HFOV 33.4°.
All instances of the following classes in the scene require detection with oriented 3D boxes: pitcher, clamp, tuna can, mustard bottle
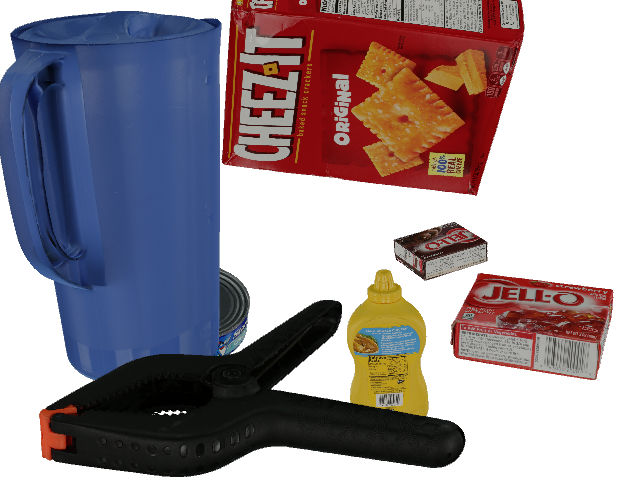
[{"bbox_3d":[-0.133,-0.027,0.713,0.149,0.243,0.145,-7,21,-17],"label":"pitcher"},{"bbox_3d":[-0.047,0.083,0.586,0.209,0.036,0.165,-4,23,-16],"label":"clamp"},{"bbox_3d":[-0.102,0.061,0.888,0.086,0.034,0.086,5,41,-4],"label":"tuna can"},{"bbox_3d":[0.080,0.127,1.296,0.096,0.192,0.058,-3,19,3],"label":"mustard bottle"}]

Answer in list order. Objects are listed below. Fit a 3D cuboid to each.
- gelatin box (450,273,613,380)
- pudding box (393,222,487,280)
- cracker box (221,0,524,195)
[{"bbox_3d":[0.133,0.051,0.666,0.089,0.030,0.073,8,25,19],"label":"gelatin box"},{"bbox_3d":[0.180,0.015,1.597,0.113,0.039,0.090,-18,27,-20],"label":"pudding box"},{"bbox_3d":[0.034,-0.121,0.828,0.213,0.072,0.164,6,-41,-3],"label":"cracker box"}]
